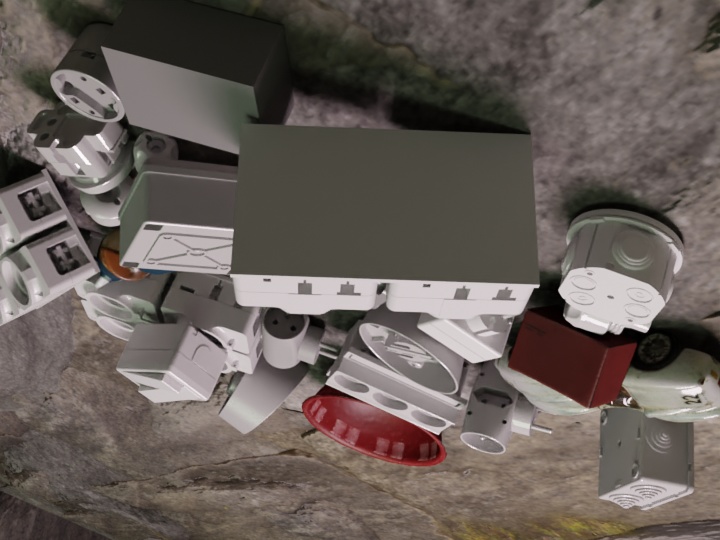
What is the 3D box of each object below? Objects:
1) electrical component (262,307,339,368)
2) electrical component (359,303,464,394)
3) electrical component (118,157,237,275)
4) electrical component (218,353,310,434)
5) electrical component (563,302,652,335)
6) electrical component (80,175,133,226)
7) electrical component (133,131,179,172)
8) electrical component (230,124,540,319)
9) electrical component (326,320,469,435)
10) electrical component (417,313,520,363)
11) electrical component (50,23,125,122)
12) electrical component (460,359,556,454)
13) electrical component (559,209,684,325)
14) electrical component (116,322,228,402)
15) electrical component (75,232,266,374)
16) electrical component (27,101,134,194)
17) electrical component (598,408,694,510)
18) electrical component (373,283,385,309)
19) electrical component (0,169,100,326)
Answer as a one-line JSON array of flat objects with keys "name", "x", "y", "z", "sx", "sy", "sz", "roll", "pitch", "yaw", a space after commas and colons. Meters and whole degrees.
[{"name": "electrical component", "x": -0.059, "y": 0.070, "z": 1.068, "sx": 0.079, "sy": 0.043, "sz": 0.077, "roll": 19, "pitch": 154, "yaw": 5}, {"name": "electrical component", "x": 0.048, "y": 0.062, "z": 0.947, "sx": 0.099, "sy": 0.064, "sz": 0.099, "roll": 17, "pitch": 154, "yaw": 9}, {"name": "electrical component", "x": -0.130, "y": -0.039, "z": 0.858, "sx": 0.109, "sy": 0.056, "sz": 0.109, "roll": 5, "pitch": 160, "yaw": -22}, {"name": "electrical component", "x": -0.107, "y": 0.130, "z": 1.163, "sx": 0.064, "sy": 0.099, "sz": 0.099, "roll": 31, "pitch": 153, "yaw": -5}, {"name": "electrical component", "x": 0.187, "y": 0.028, "z": 0.803, "sx": 0.062, "sy": 0.043, "sz": 0.043, "roll": 19, "pitch": 154, "yaw": 3}, {"name": "electrical component", "x": -0.219, "y": -0.058, "z": 0.946, "sx": 0.048, "sy": 0.048, "sz": 0.062, "roll": 21, "pitch": 161, "yaw": 1}, {"name": "electrical component", "x": -0.163, "y": -0.086, "z": 0.861, "sx": 0.035, "sy": 0.035, "sz": 0.061, "roll": 23, "pitch": 156, "yaw": -2}, {"name": "electrical component", "x": 0.015, "y": -0.030, "z": 0.693, "sx": 0.186, "sy": 0.105, "sz": 0.060, "roll": 2, "pitch": 156, "yaw": -2}, {"name": "electrical component", "x": 0.038, "y": 0.101, "z": 1.030, "sx": 0.121, "sy": 0.063, "sz": 0.078, "roll": 25, "pitch": 154, "yaw": -7}, {"name": "electrical component", "x": 0.099, "y": 0.036, "z": 0.879, "sx": 0.066, "sy": 0.047, "sz": 0.077, "roll": 33, "pitch": 152, "yaw": -23}, {"name": "electrical component", "x": -0.182, "y": -0.140, "z": 0.758, "sx": 0.055, "sy": 0.047, "sz": 0.055, "roll": 17, "pitch": 153, "yaw": 9}, {"name": "electrical component", "x": 0.141, "y": 0.130, "z": 0.993, "sx": 0.079, "sy": 0.077, "sz": 0.043, "roll": 13, "pitch": 152, "yaw": 18}, {"name": "electrical component", "x": 0.179, "y": -0.002, "z": 0.741, "sx": 0.080, "sy": 0.051, "sz": 0.080, "roll": 17, "pitch": 154, "yaw": 9}, {"name": "electrical component", "x": -0.189, "y": 0.092, "z": 1.046, "sx": 0.096, "sy": 0.061, "sz": 0.061, "roll": -2, "pitch": 145, "yaw": 39}, {"name": "electrical component", "x": -0.191, "y": 0.039, "z": 1.090, "sx": 0.186, "sy": 0.060, "sz": 0.105, "roll": 18, "pitch": 154, "yaw": 7}, {"name": "electrical component", "x": -0.216, "y": -0.098, "z": 0.853, "sx": 0.078, "sy": 0.058, "sz": 0.057, "roll": 6, "pitch": 147, "yaw": 29}, {"name": "electrical component", "x": 0.247, "y": 0.155, "z": 0.937, "sx": 0.048, "sy": 0.099, "sz": 0.099, "roll": 12, "pitch": 155, "yaw": -10}, {"name": "electrical component", "x": 0.000, "y": 0.000, "z": 0.892, "sx": 0.064, "sy": 0.042, "sz": 0.081, "roll": 27, "pitch": 154, "yaw": -15}, {"name": "electrical component", "x": -0.334, "y": -0.014, "z": 1.041, "sx": 0.186, "sy": 0.060, "sz": 0.105, "roll": -21, "pitch": 97, "yaw": 54}]
